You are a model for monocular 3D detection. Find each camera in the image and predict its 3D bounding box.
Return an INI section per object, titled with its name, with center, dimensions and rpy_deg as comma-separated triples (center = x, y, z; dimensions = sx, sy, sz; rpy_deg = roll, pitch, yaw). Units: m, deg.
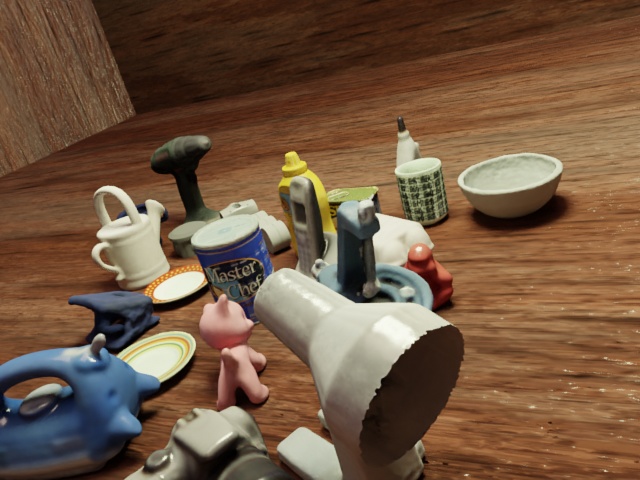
[camera]
center = -0.090, 0.221, 0.506
dimensions = 0.143, 0.101, 0.136
rpy_deg = -32, 28, -33

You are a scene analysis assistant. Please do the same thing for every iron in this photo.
[iron]
center = -0.332, 0.192, 0.672
dimensions = 0.258, 0.142, 0.118
rpy_deg = -13, 24, 6

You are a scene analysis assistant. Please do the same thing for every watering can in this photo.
[watering can]
center = -0.363, -0.015, 1.084
dimensions = 0.100, 0.194, 0.173
rpy_deg = -10, 24, 12

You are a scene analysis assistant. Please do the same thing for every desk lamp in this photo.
[desk lamp]
center = 0.025, 0.132, 0.490
dimensions = 0.118, 0.214, 0.202
rpy_deg = -31, 28, -31

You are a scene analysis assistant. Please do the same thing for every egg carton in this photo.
[egg carton]
center = 0.099, 0.012, 0.891
dimensions = 0.107, 0.069, 0.149
rpy_deg = -30, 27, -29

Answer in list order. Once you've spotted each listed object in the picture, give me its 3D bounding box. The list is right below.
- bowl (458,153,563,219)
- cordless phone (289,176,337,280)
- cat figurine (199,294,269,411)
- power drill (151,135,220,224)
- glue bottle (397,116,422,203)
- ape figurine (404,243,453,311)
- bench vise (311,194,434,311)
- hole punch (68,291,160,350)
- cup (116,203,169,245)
[bowl]
center = 0.318, -0.081, 0.954
dimensions = 0.167, 0.075, 0.167
rpy_deg = -13, 24, 6
[cordless phone]
center = 0.008, 0.003, 0.822
dimensions = 0.094, 0.185, 0.147
rpy_deg = -30, 27, -29
[cat figurine]
center = -0.112, 0.127, 0.707
dimensions = 0.067, 0.118, 0.127
rpy_deg = -17, 24, -3
[power drill]
center = -0.286, -0.132, 1.277
dimensions = 0.228, 0.209, 0.076
rpy_deg = 8, 33, 43
[glue bottle]
center = 0.167, -0.149, 1.073
dimensions = 0.037, 0.173, 0.078
rpy_deg = 2, 29, 35
[ape figurine]
center = 0.135, 0.048, 0.760
dimensions = 0.077, 0.092, 0.076
rpy_deg = -6, 25, 21
[bench vise]
center = 0.035, 0.049, 0.659
dimensions = 0.206, 0.220, 0.122
rpy_deg = 8, 33, 43
[hole punch]
center = -0.329, 0.110, 0.915
dimensions = 0.108, 0.091, 0.101
rpy_deg = 3, 30, 37
[cup]
center = -0.365, -0.024, 1.230
dimensions = 0.117, 0.095, 0.092
rpy_deg = -7, 25, 20
